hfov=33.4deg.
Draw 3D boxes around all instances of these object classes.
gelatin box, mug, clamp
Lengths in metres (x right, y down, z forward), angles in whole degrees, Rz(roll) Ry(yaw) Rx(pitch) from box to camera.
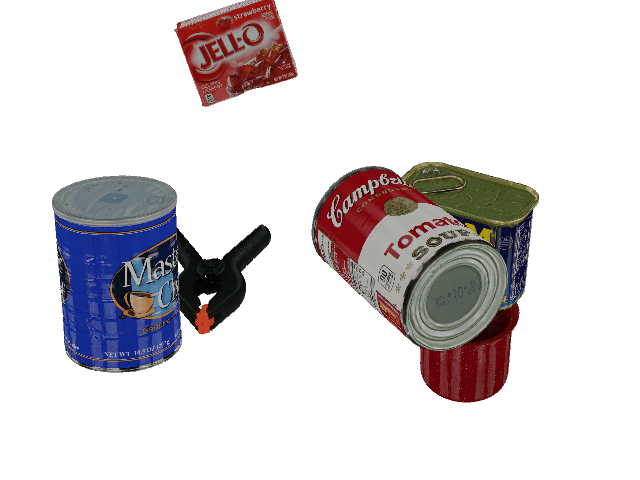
[{"bbox_3d":[-0.073,-0.165,0.926,0.089,0.073,0.030,-17,24,4],"label":"gelatin box"},{"bbox_3d":[0.132,0.085,0.981,0.093,0.081,0.117,-1,39,4],"label":"mug"},{"bbox_3d":[-0.110,0.035,1.177,0.120,0.039,0.171,-11,40,0],"label":"clamp"}]

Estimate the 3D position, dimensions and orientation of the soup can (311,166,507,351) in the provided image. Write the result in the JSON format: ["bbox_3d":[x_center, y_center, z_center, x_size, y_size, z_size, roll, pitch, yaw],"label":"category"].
[{"bbox_3d":[0.048,0.009,0.597,0.068,0.068,0.102,0,26,-31],"label":"soup can"}]

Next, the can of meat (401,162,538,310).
[{"bbox_3d":[0.107,-0.002,0.801,0.102,0.084,0.057,18,38,27],"label":"can of meat"}]

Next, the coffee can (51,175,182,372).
[{"bbox_3d":[-0.172,0.027,0.914,0.103,0.140,0.103,1,23,-1],"label":"coffee can"}]
